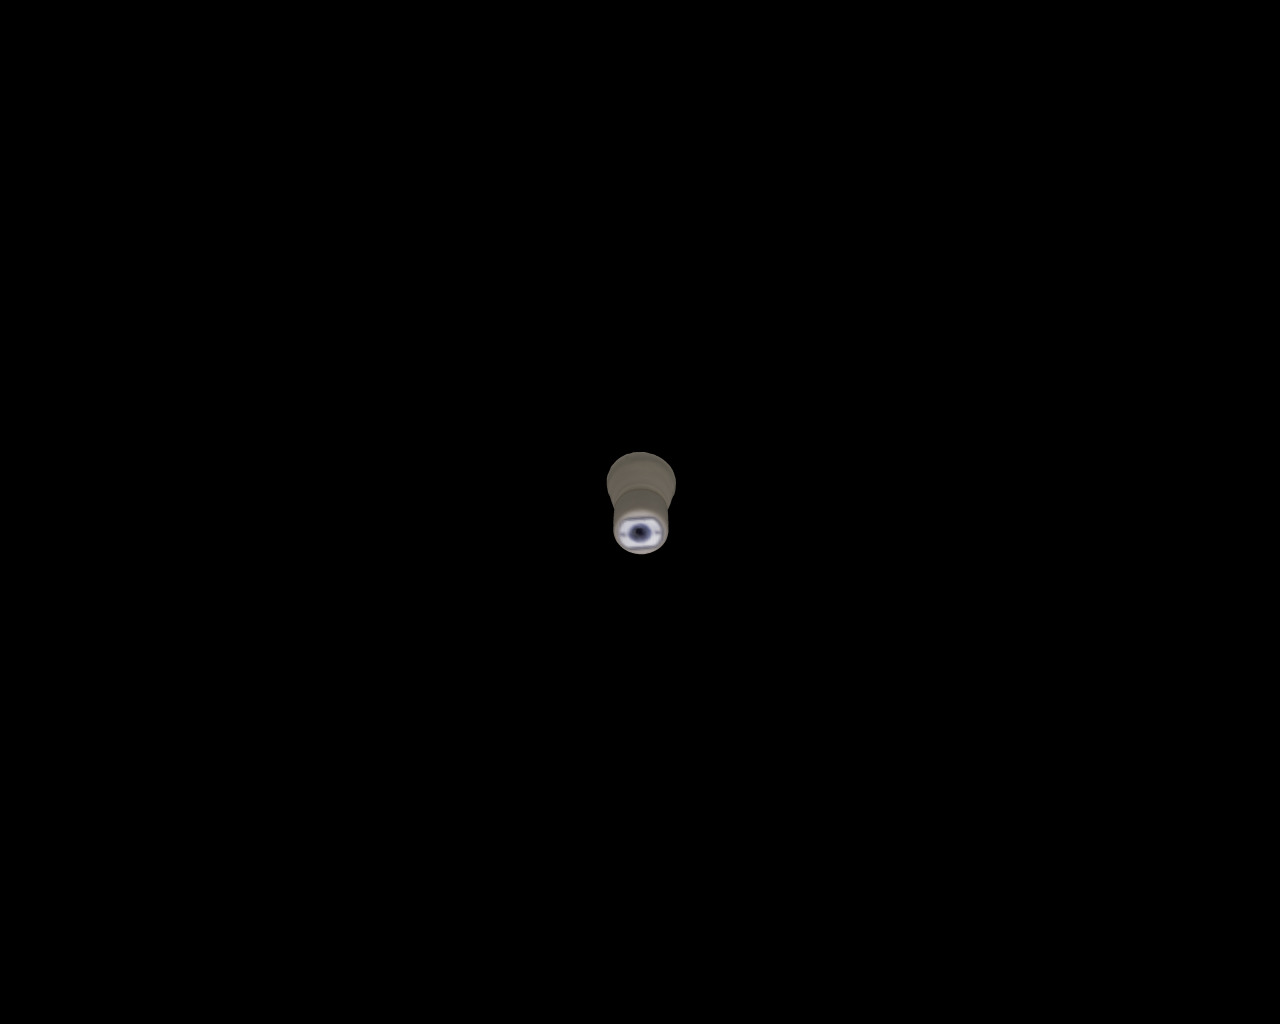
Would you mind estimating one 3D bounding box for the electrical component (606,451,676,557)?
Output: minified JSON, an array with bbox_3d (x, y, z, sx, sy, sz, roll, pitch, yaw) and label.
[{"bbox_3d":[0.001,-0.003,0.650,0.044,0.044,0.065,0,31,0],"label":"electrical component"}]
